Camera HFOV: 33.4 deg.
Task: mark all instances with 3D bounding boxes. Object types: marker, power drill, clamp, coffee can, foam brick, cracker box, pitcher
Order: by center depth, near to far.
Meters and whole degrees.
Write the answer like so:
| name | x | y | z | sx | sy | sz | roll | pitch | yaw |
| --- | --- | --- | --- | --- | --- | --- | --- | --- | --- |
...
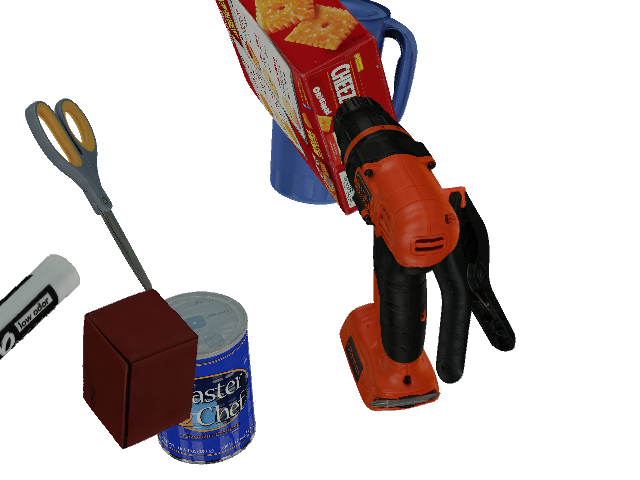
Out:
| name | x | y | z | sx | sy | sz | roll | pitch | yaw |
| --- | --- | --- | --- | --- | --- | --- | --- | --- | --- |
| marker | -0.145 | 0.049 | 0.441 | 0.020 | 0.020 | 0.121 | 0 | 36 | 38 |
| foam brick | -0.114 | 0.080 | 0.669 | 0.051 | 0.078 | 0.053 | -21 | 48 | -34 |
| power drill | 0.044 | 0.010 | 0.750 | 0.057 | 0.188 | 0.184 | -8 | 34 | -8 |
| cracker box | -0.015 | -0.150 | 0.895 | 0.072 | 0.214 | 0.164 | -29 | -41 | -7 |
| clamp | 0.125 | 0.041 | 0.953 | 0.039 | 0.171 | 0.120 | -11 | 13 | 33 |
| coffee can | -0.119 | 0.137 | 1.066 | 0.103 | 0.140 | 0.103 | -2 | 33 | 1 |
| pitcher | 0.013 | -0.169 | 1.286 | 0.144 | 0.243 | 0.149 | -6 | 28 | -26 |

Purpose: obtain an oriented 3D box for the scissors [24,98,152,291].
| name | x | y | z | sx | sy | sz | roll | pitch | yaw |
| --- | --- | --- | --- | --- | --- | --- | --- | --- | --- |
| scissors | -0.204 | -0.051 | 0.993 | 0.016 | 0.201 | 0.096 | -24 | 27 | 19 |
